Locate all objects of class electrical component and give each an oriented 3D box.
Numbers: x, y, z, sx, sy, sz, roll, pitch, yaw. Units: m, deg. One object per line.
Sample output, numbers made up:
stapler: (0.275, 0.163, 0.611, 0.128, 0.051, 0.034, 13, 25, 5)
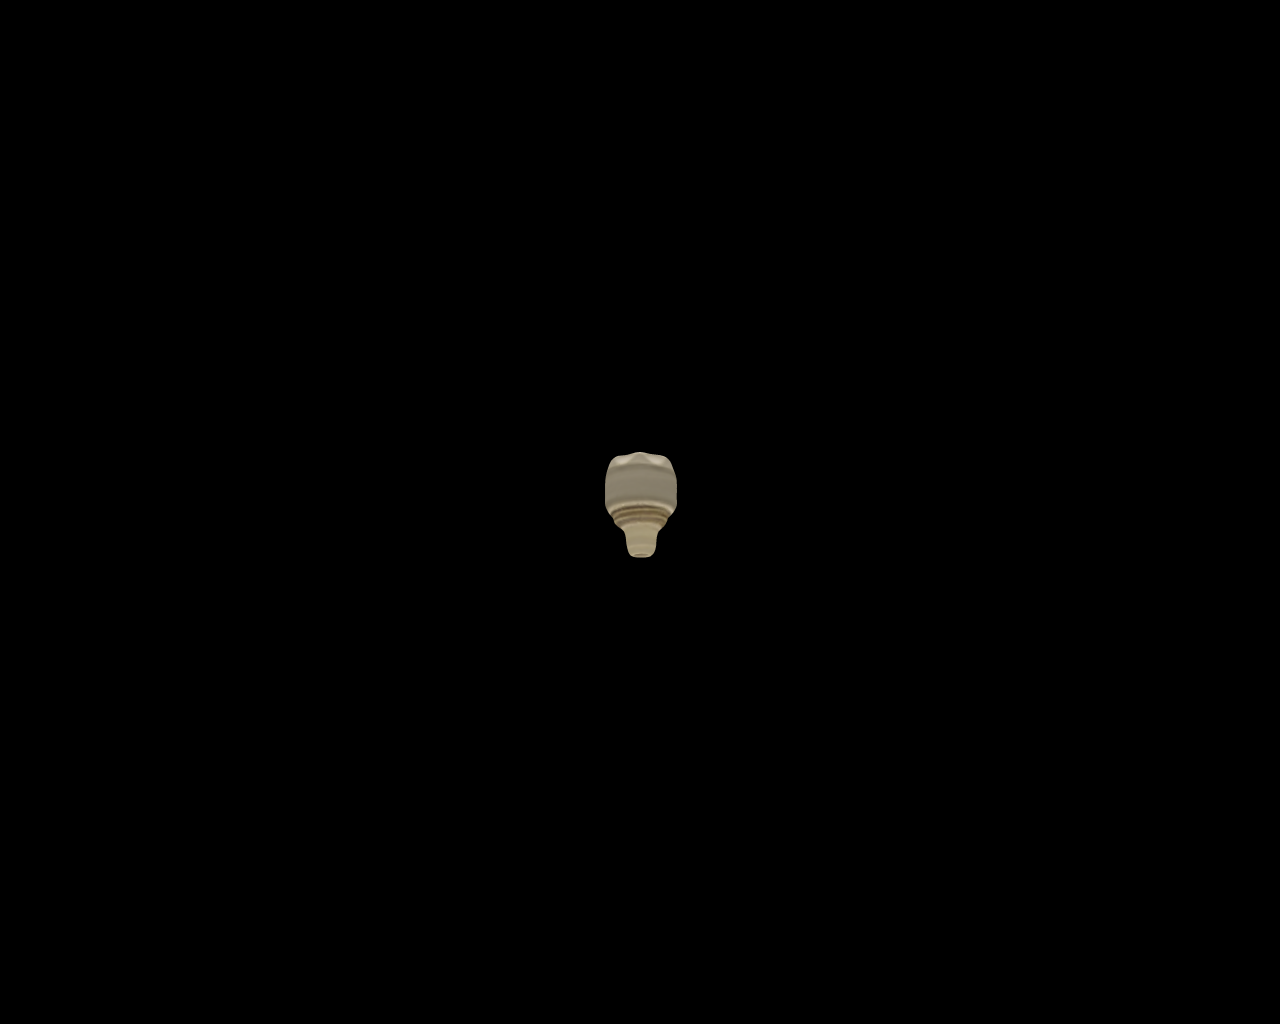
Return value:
electrical component: (0.001, -0.003, 0.650, 0.043, 0.062, 0.043, 0, -16, 0)
